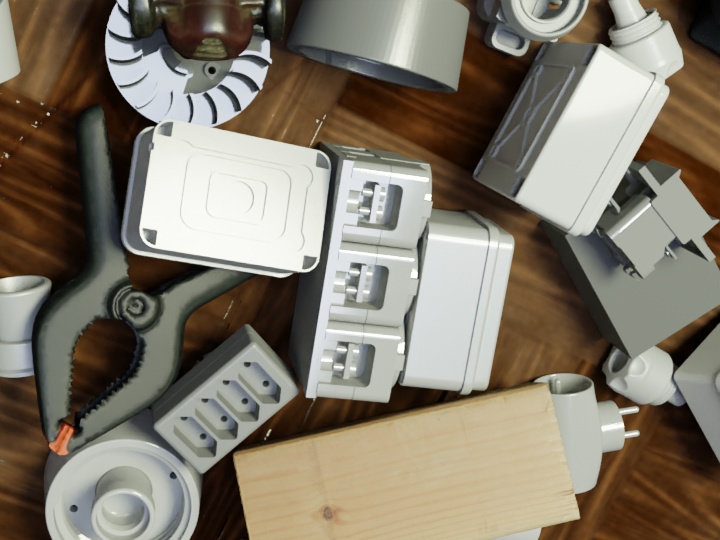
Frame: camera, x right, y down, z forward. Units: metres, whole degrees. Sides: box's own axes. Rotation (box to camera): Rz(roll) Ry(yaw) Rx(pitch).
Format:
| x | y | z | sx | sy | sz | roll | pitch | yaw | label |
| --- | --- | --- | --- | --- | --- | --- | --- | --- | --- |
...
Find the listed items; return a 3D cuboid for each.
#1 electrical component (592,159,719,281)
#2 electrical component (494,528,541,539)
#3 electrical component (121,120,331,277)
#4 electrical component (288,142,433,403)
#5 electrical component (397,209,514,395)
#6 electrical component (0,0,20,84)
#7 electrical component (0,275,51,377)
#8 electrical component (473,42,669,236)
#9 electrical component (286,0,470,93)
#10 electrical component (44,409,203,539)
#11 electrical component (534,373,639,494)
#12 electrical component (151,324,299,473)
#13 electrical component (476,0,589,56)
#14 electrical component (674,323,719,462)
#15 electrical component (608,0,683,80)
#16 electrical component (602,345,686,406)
| x | y | z | sx | sy | sz | roll | pitch | yaw | label |
| --- | --- | --- | --- | --- | --- | --- | --- | --- | --- |
| 0.187 | -0.031 | 0.697 | 0.064 | 0.042 | 0.081 | -42 | 107 | 4 | electrical component |
| 0.087 | 0.176 | 0.783 | 0.081 | 0.043 | 0.043 | 11 | 101 | -14 | electrical component |
| -0.082 | -0.041 | 0.653 | 0.113 | 0.057 | 0.078 | 9 | 84 | -23 | electrical component |
| 0.000 | 0.000 | 0.697 | 0.062 | 0.089 | 0.150 | 7 | 102 | -13 | electrical component |
| 0.058 | 0.019 | 0.719 | 0.057 | 0.078 | 0.113 | 7 | 103 | -10 | electrical component |
| -0.246 | -0.129 | 0.613 | 0.099 | 0.099 | 0.064 | -14 | 112 | -8 | electrical component |
| -0.217 | 0.035 | 0.685 | 0.045 | 0.045 | 0.055 | -5 | 105 | -10 | electrical component |
| 0.131 | -0.087 | 0.692 | 0.056 | 0.108 | 0.108 | 26 | 97 | -14 | electrical component |
| 0.015 | -0.151 | 0.655 | 0.108 | 0.108 | 0.060 | 14 | 95 | -14 | electrical component |
| -0.158 | 0.152 | 0.718 | 0.108 | 0.060 | 0.108 | -3 | 104 | -11 | electrical component |
| 0.166 | 0.116 | 0.783 | 0.079 | 0.044 | 0.077 | -8 | 105 | -9 | electrical component |
| -0.091 | 0.076 | 0.705 | 0.083 | 0.075 | 0.047 | -40 | 111 | 1 | electrical component |
| 0.113 | -0.177 | 0.692 | 0.058 | 0.057 | 0.078 | 18 | 100 | -15 | electrical component |
| 0.297 | 0.086 | 0.778 | 0.109 | 0.056 | 0.108 | -41 | 110 | -24 | electrical component |
| 0.187 | -0.156 | 0.719 | 0.043 | 0.043 | 0.062 | -30 | 106 | -3 | electrical component |
| 0.212 | 0.078 | 0.783 | 0.062 | 0.043 | 0.043 | 29 | 97 | -18 | electrical component |
